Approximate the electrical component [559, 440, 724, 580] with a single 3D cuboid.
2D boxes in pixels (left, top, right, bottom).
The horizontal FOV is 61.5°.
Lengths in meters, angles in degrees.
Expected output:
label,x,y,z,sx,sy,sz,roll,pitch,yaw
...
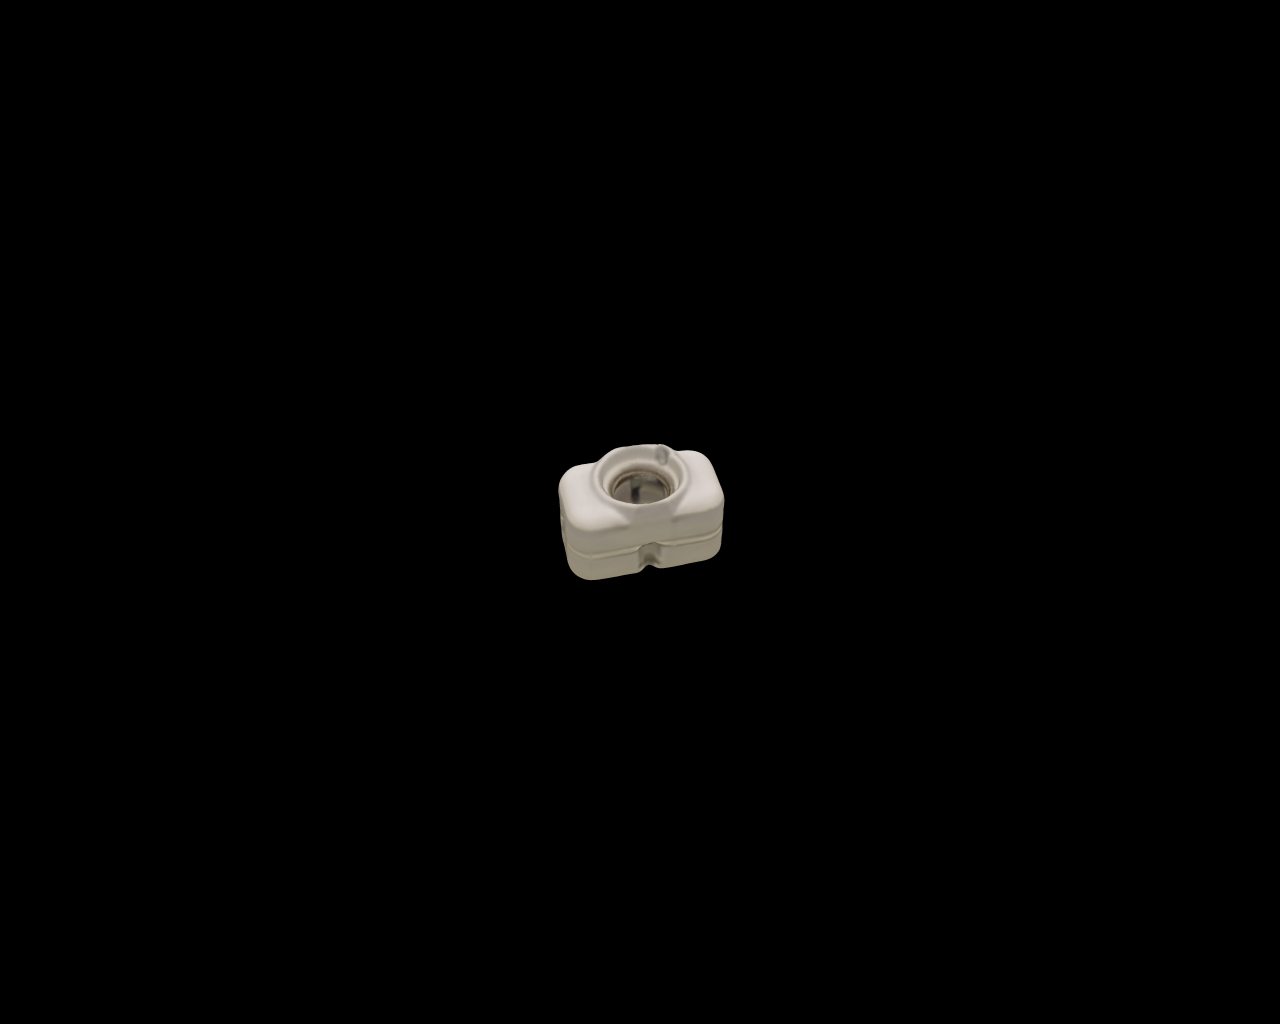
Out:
label,x,y,z,sx,sy,sz,roll,pitch,yaw
electrical component,0.001,-0.003,0.650,0.095,0.054,0.059,-9,-43,-8
